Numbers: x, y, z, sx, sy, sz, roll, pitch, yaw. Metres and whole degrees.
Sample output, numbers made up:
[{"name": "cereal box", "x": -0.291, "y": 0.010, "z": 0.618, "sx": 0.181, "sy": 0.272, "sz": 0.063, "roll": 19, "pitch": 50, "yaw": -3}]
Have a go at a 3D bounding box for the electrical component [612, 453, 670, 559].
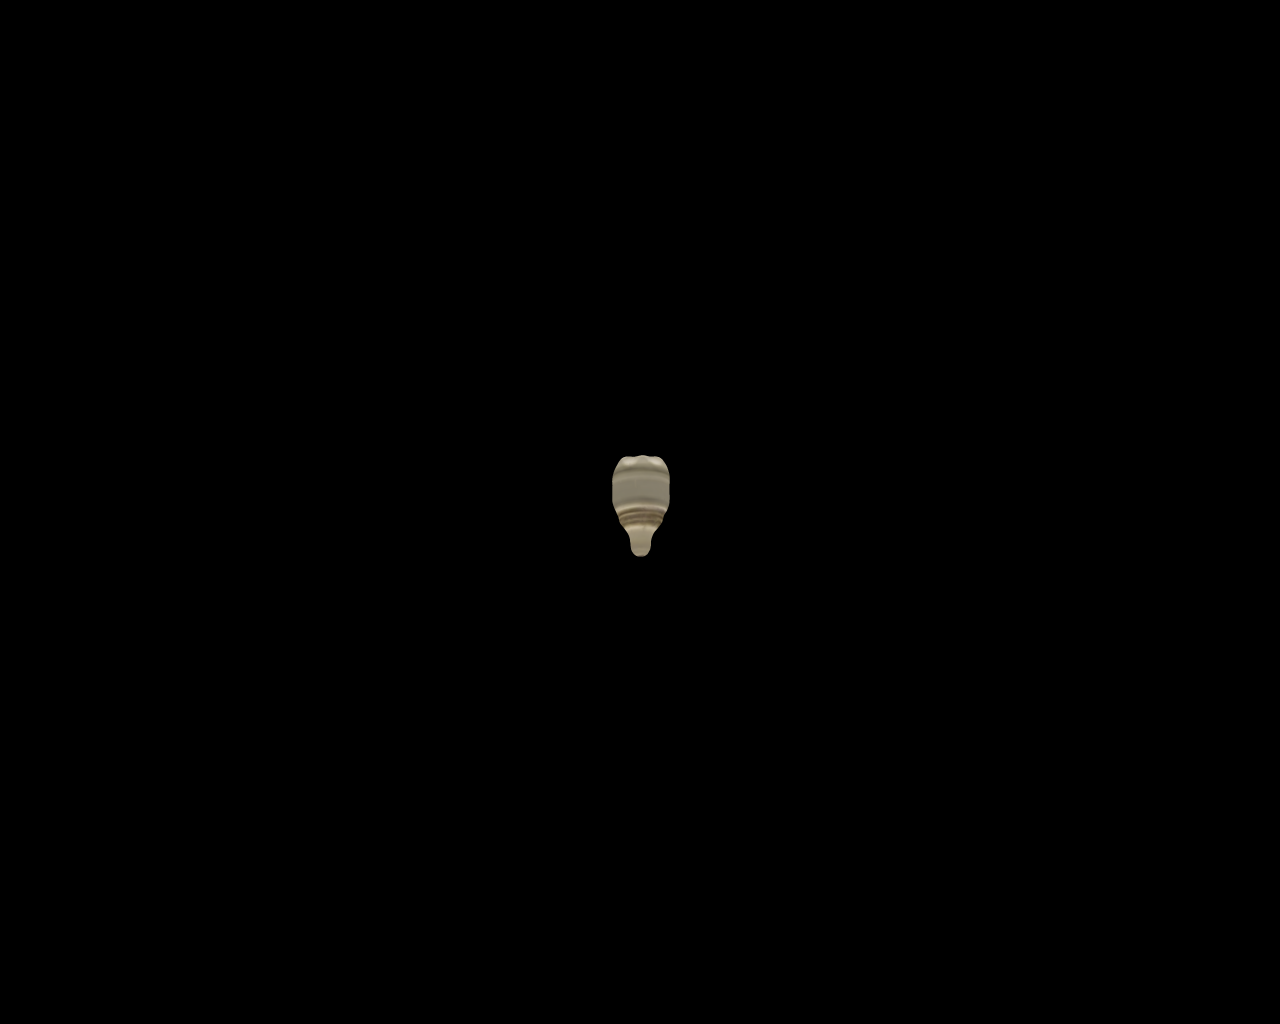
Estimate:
[{"name": "electrical component", "x": 0.001, "y": -0.003, "z": 0.650, "sx": 0.035, "sy": 0.061, "sz": 0.035, "roll": 0, "pitch": -15, "yaw": 0}]
